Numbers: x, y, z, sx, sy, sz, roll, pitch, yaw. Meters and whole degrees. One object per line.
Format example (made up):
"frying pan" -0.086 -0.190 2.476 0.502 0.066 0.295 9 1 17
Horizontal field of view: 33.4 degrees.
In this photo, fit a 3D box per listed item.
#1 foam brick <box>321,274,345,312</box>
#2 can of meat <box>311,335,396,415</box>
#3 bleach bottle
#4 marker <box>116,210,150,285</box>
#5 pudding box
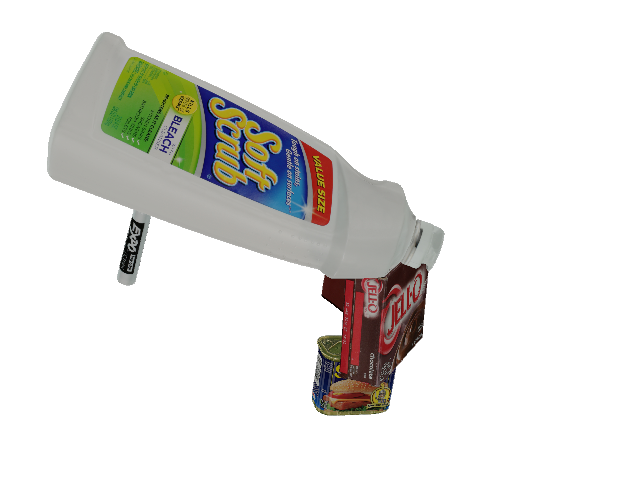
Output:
"foam brick" 0.047 0.048 1.066 0.052 0.051 0.078 -25 47 -35
"can of meat" 0.042 0.168 1.322 0.102 0.084 0.057 1 24 -16
"bleach bottle" -0.040 -0.043 0.687 0.250 0.102 0.068 20 -33 -4
"marker" -0.177 -0.007 1.034 0.020 0.121 0.020 14 35 -10
"pudding box" 0.052 0.052 0.846 0.039 0.090 0.113 11 20 19
